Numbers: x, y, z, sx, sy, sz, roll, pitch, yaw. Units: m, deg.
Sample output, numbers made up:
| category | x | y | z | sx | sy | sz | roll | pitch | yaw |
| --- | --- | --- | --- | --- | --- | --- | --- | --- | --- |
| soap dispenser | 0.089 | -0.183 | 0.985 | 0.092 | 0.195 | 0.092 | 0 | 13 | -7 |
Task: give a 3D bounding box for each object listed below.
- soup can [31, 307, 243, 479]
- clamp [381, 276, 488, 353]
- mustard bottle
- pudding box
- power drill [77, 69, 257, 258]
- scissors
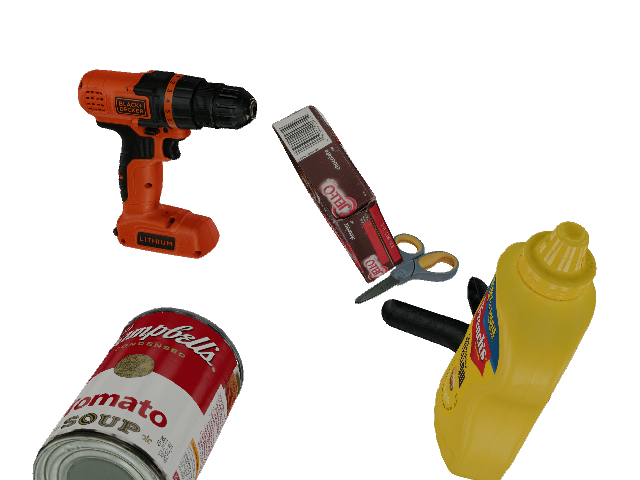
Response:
| category | x | y | z | sx | sy | sz | roll | pitch | yaw |
| --- | --- | --- | --- | --- | --- | --- | --- | --- | --- |
| soup can | -0.084 | 0.087 | 0.504 | 0.068 | 0.068 | 0.102 | 0 | 28 | 15 |
| clamp | 0.152 | 0.085 | 0.961 | 0.120 | 0.039 | 0.172 | -25 | 44 | -36 |
| mustard bottle | 0.118 | 0.058 | 0.633 | 0.058 | 0.096 | 0.192 | 14 | -42 | -1 |
| pudding box | 0.014 | -0.035 | 0.802 | 0.039 | 0.113 | 0.090 | -29 | -37 | -1 |
| power drill | -0.145 | -0.077 | 1.061 | 0.185 | 0.188 | 0.057 | 10 | 30 | 19 |
| scissors | 0.085 | 0.031 | 1.267 | 0.201 | 0.016 | 0.096 | -10 | 41 | -42 |
